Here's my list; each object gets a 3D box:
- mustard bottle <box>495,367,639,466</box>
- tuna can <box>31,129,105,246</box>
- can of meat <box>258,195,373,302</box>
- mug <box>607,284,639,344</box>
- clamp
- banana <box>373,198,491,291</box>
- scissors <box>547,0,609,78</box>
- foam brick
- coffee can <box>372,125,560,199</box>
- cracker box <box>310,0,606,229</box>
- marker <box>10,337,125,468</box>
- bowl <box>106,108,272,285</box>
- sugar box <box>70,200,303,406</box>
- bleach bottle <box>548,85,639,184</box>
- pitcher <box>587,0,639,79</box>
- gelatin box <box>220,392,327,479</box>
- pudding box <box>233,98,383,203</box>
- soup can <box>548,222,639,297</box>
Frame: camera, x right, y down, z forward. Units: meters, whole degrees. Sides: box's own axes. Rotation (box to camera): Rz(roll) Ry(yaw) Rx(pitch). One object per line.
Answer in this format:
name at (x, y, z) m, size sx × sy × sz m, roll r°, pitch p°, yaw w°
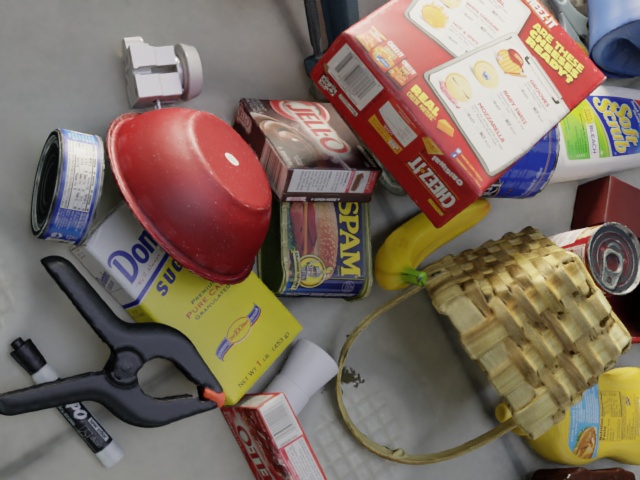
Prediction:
mustard bottle at (0.249, 0.167, 1.022) m, size 0.191 × 0.058 × 0.096 m, roll 6°, pitch 82°, yaw -28°
tuna can at (-0.191, -0.040, 0.802) m, size 0.033 × 0.086 × 0.086 m, roll 10°, pitch 76°, yaw -26°
can of meat at (-0.006, 0.001, 0.914) m, size 0.083 × 0.058 × 0.102 m, roll 3°, pitch 80°, yaw -26°
mug at (0.351, 0.060, 1.067) m, size 0.081 × 0.117 × 0.093 m, roll 13°, pitch 63°, yaw -32°
clamp at (-0.150, 0.083, 0.797) m, size 0.171 × 0.039 × 0.120 m, roll 13°, pitch 91°, yaw -21°
banana at (0.094, 0.005, 0.952) m, size 0.197 × 0.070 × 0.037 m, roll -43°, pitch 132°, yaw -56°
scissors at (0.245, -0.234, 1.114) m, size 0.201 × 0.016 × 0.096 m, roll 42°, pitch 60°, yaw -17°
foam brick at (0.304, -0.025, 1.091) m, size 0.078 × 0.051 × 0.053 m, roll 21°, pitch 72°, yaw -24°
coffee can at (0.133, -0.089, 0.978) m, size 0.140 × 0.103 × 0.103 m, roll 0°, pitch 81°, yaw -29°
cracker box at (0.117, -0.133, 0.882) m, size 0.164 × 0.072 × 0.213 m, roll 49°, pitch 52°, yaw 1°
marker at (-0.193, 0.122, 0.810) m, size 0.020 × 0.020 × 0.121 m, roll -43°, pitch 102°, yaw -28°
bowl at (-0.088, -0.047, 0.827) m, size 0.162 × 0.055 × 0.162 m, roll 44°, pitch 24°, yaw -26°
sugar box at (-0.105, 0.040, 0.858) m, size 0.176 × 0.048 × 0.093 m, roll 49°, pitch 63°, yaw -14°
bleach bottle at (0.296, -0.119, 1.098) m, size 0.250 × 0.068 × 0.102 m, roll -11°, pitch 88°, yaw -32°
pitcher at (0.336, -0.301, 1.097) m, size 0.144 × 0.149 × 0.243 m, roll 12°, pitch 67°, yaw -32°
gelatin box at (-0.037, 0.167, 0.857) m, size 0.030 × 0.073 × 0.089 m, roll -29°, pitch 96°, yaw -29°
pudding box at (-0.013, -0.076, 0.899) m, size 0.089 × 0.039 × 0.113 m, roll -2°, pitch 40°, yaw -29°
soup can at (0.248, 0.025, 1.021) m, size 0.068 × 0.102 × 0.068 m, roll 6°, pitch 78°, yaw -28°
